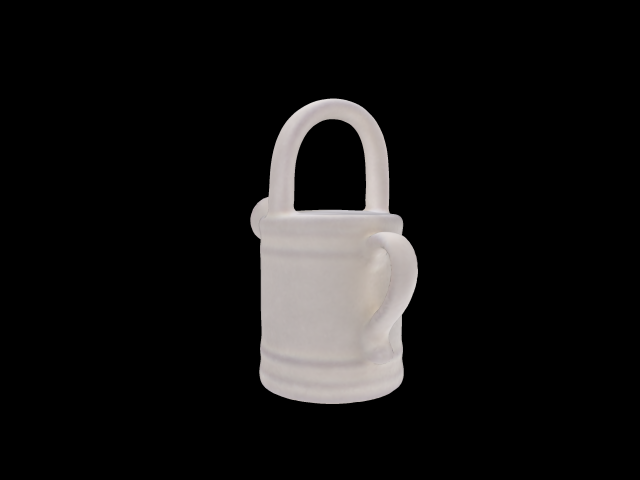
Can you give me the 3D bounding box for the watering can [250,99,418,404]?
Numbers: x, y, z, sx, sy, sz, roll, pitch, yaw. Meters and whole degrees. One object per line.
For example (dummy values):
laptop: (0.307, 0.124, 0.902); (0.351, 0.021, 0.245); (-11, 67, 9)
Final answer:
watering can: (0.002, 0.002, 0.399); (0.172, 0.194, 0.101); (3, 5, 36)
